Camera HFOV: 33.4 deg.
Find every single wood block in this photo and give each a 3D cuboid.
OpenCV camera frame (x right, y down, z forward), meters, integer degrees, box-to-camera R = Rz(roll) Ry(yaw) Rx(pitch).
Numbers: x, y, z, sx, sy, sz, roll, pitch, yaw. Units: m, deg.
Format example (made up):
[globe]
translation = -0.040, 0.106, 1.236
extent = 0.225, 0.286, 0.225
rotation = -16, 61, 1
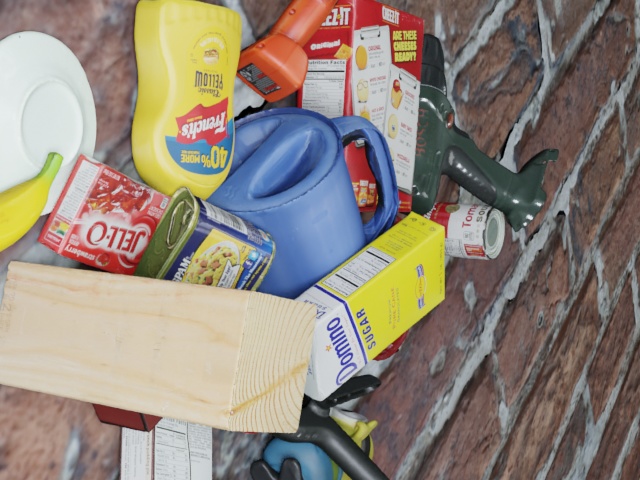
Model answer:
[wood block]
translation = -0.118, 0.073, 0.741
extent = 0.090, 0.206, 0.090
rotation = 20, 78, -60

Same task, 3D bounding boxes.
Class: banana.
[banana]
translation = -0.243, -0.015, 0.678
extent = 0.197, 0.037, 0.069
rotation = -16, 108, -57

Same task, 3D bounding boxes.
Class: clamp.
[clamp]
translation = -0.006, 0.160, 1.042
extent = 0.209, 0.036, 0.164
rotation = 32, 29, -22

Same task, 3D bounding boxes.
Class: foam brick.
[foam brick]
translation = -0.142, 0.108, 0.859
extent = 0.078, 0.053, 0.051
rotation = -49, 134, -46

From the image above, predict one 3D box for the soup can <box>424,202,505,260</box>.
[soup can]
translation = 0.172, -0.013, 1.336
extent = 0.068, 0.102, 0.068
rotation = -16, 109, -58

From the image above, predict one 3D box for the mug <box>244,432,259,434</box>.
[mug]
translation = -0.081, 0.107, 0.936
extent = 0.117, 0.082, 0.093
rotation = -61, 143, -34

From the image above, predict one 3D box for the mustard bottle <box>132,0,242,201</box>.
[mustard bottle]
translation = -0.110, -0.096, 0.874
extent = 0.096, 0.058, 0.191
rotation = -3, 98, -54

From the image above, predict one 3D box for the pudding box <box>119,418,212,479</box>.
[pudding box]
translation = -0.128, 0.203, 0.891
extent = 0.090, 0.039, 0.113
rotation = 31, 50, -56

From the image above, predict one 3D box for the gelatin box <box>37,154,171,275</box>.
[gelatin box]
translation = -0.161, -0.016, 0.808
extent = 0.089, 0.030, 0.073
rotation = 29, 87, -59

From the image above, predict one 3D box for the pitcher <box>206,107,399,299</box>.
[pitcher]
translation = -0.007, 0.001, 0.994
extent = 0.243, 0.149, 0.145
rotation = 68, 34, -44

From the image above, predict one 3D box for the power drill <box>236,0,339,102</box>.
[power drill]
translation = 0.007, -0.214, 0.938
extent = 0.057, 0.185, 0.187
rotation = 40, 76, -13

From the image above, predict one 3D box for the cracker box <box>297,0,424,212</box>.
[cracker box]
translation = 0.040, -0.137, 1.119
extent = 0.163, 0.072, 0.214
rotation = -3, 96, -60

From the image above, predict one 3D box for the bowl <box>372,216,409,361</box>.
[bowl]
translation = 0.053, 0.051, 1.186
extent = 0.161, 0.055, 0.162
rotation = -16, 109, -58

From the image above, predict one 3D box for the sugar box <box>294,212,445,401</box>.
[sugar box]
translation = 0.043, 0.058, 0.955
extent = 0.176, 0.048, 0.093
rotation = -38, 139, -33

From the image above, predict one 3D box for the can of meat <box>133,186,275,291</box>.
[can of meat]
translation = -0.095, 0.021, 0.851
extent = 0.083, 0.057, 0.102
rotation = 27, 104, -30
